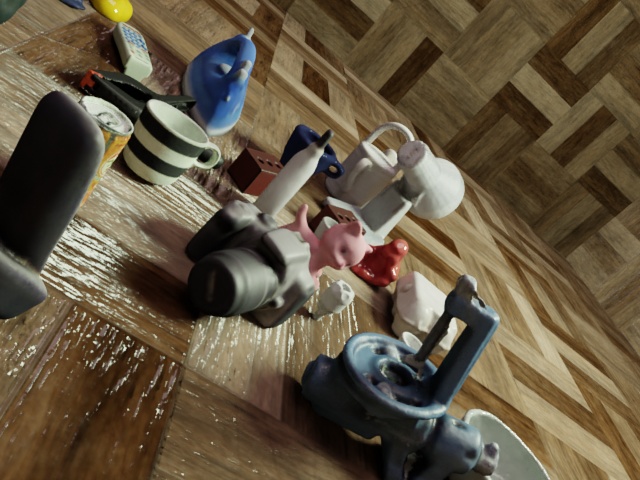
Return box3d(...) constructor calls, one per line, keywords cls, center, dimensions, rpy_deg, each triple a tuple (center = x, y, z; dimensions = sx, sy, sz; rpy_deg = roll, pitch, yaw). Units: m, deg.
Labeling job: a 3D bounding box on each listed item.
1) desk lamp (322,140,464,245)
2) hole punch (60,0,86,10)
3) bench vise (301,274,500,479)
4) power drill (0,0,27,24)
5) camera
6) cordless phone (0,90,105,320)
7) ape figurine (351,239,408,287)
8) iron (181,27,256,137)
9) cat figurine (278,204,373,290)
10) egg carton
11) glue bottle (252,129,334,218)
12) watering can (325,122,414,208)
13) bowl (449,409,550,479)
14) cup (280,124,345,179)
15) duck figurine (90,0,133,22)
box3d(cls="desk lamp", center=(0.151, -0.085, 1.079), dimensions=(0.204, 0.213, 0.117), rpy_deg=(15, 35, -51))
box3d(cls="hole punch", center=(-0.405, -0.444, 0.918), dimensions=(0.109, 0.091, 0.101), rpy_deg=(30, 25, -31))
box3d(cls="bench vise", center=(0.117, 0.144, 0.589), dimensions=(0.208, 0.219, 0.121), rpy_deg=(35, 23, -21))
box3d(cls="power drill", center=(-0.308, -0.224, 0.526), dimensions=(0.076, 0.208, 0.229), rpy_deg=(29, 26, -33))
box3d(cls="camera", center=(-0.082, 0.022, 0.621), dimensions=(0.143, 0.100, 0.137), rpy_deg=(49, 22, 13))
box3d(cls="cordless phone", center=(-0.221, -0.043, 0.380), dimensions=(0.147, 0.185, 0.094), rpy_deg=(45, 21, 3))
box3d(cls="ape figurine", center=(0.108, 0.032, 0.954), dimensions=(0.076, 0.092, 0.077), rpy_deg=(8, 41, -57))
box3d(cls="iron", center=(-0.156, -0.284, 0.999), dimensions=(0.119, 0.141, 0.258), rpy_deg=(32, 24, -27))
box3d(cls="cat figurine", center=(0.007, 0.003, 0.794), dimensions=(0.128, 0.117, 0.067), rpy_deg=(39, 22, -12))
box3d(cls="egg carton", center=(0.164, 0.117, 0.930), dimensions=(0.107, 0.069, 0.150), rpy_deg=(40, 22, -11))
box3d(cls="glue bottle", center=(-0.038, -0.090, 0.807), dimensions=(0.037, 0.173, 0.078), rpy_deg=(40, 21, -9))
box3d(cls="watering can", center=(0.110, -0.158, 1.168), dimensions=(0.101, 0.193, 0.173), rpy_deg=(39, 22, -11))
box3d(cls="bowl", center=(0.205, 0.291, 0.675), dimensions=(0.168, 0.074, 0.167), rpy_deg=(37, 22, -18))
box3d(cls="cup", center=(-0.023, -0.135, 1.025), dimensions=(0.118, 0.095, 0.092), rpy_deg=(42, 21, -5))
box3d(cls="duck figurine", center=(-0.356, -0.446, 1.017), dimensions=(0.078, 0.086, 0.104), rpy_deg=(32, 24, -29))
